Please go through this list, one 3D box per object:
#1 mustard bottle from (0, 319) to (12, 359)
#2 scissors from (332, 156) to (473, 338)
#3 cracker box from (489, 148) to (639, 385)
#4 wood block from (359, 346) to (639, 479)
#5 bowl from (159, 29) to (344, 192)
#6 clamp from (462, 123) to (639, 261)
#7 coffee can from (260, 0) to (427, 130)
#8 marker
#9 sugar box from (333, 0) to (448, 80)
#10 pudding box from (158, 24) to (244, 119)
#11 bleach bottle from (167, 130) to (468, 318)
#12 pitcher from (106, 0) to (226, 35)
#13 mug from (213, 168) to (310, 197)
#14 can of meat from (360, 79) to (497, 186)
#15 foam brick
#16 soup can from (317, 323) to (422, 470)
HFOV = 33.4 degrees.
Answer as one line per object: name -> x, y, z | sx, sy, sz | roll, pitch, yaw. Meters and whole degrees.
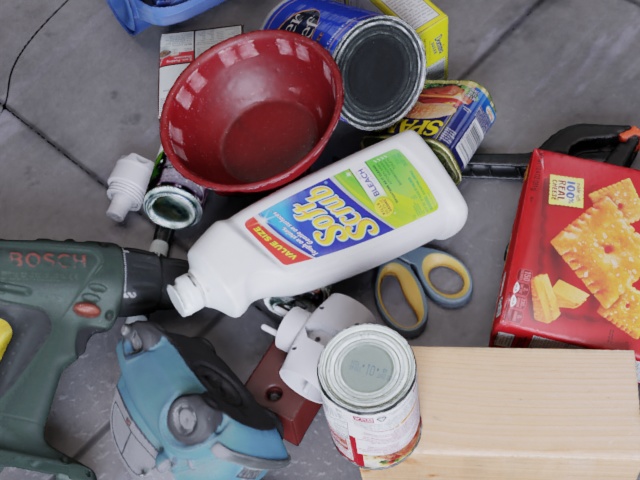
mustard bottle -> -0.322, 0.035, 0.962 | 0.192, 0.058, 0.096 | 38, 69, 25
scissors -> 0.076, -0.005, 0.964 | 0.096, 0.016, 0.202 | -11, 58, -2
cracker box -> 0.260, 0.029, 0.870 | 0.214, 0.072, 0.164 | 13, 69, 9
wood block -> 0.135, 0.141, 0.825 | 0.206, 0.090, 0.091 | 0, 59, 7
bowl -> -0.052, -0.099, 0.907 | 0.162, 0.055, 0.162 | -8, 60, 14
clamp -> 0.207, -0.064, 0.972 | 0.171, 0.039, 0.120 | -31, 65, -9
coffee can -> 0.017, -0.167, 0.988 | 0.102, 0.102, 0.140 | -36, 33, -15
marker -> -0.153, 0.031, 0.968 | 0.020, 0.020, 0.121 | 6, 60, 10
sugar box -> 0.057, -0.231, 1.059 | 0.048, 0.093, 0.176 | -31, 61, -14
pudding box -> -0.115, -0.160, 1.069 | 0.090, 0.039, 0.113 | -5, 61, 3
bleach bottle -> -0.006, 0.001, 0.880 | 0.250, 0.068, 0.102 | -28, 77, -22
pitcher -> -0.117, -0.315, 1.114 | 0.242, 0.145, 0.149 | -27, 97, -13
mug -> -0.059, -0.075, 0.975 | 0.081, 0.093, 0.117 | -1, 32, 12
can of meat -> 0.102, -0.101, 0.982 | 0.102, 0.057, 0.083 | 9, 54, 42
foam brick -> -0.023, 0.118, 0.880 | 0.053, 0.051, 0.078 | 24, 64, 19
soup can -> 0.036, 0.110, 0.742 | 0.068, 0.102, 0.068 | -3, 57, 5
